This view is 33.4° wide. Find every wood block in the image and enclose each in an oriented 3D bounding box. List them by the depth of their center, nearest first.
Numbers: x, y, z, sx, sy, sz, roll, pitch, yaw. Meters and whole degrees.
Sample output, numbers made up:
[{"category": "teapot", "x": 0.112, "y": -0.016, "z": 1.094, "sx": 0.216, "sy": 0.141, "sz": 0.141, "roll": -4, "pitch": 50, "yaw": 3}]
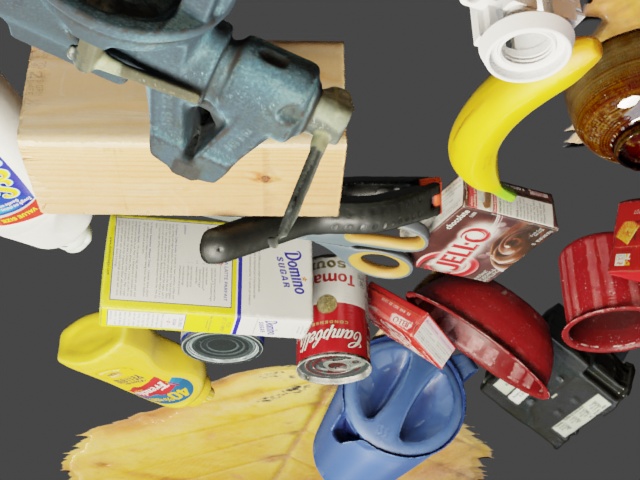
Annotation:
[{"category": "wood block", "x": -0.088, "y": -0.075, "z": 0.723, "sx": 0.206, "sy": 0.090, "sz": 0.091, "roll": 1, "pitch": 150, "yaw": -2}]

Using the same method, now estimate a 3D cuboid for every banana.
[{"category": "banana", "x": 0.133, "y": -0.086, "z": 0.759, "sx": 0.069, "sy": 0.037, "sz": 0.198, "roll": -1, "pitch": 155, "yaw": -9}]

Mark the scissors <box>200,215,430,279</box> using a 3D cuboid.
[{"category": "scissors", "x": -0.006, "y": 0.001, "z": 0.896, "sx": 0.202, "sy": 0.016, "sz": 0.096, "roll": 2, "pitch": 148, "yaw": 16}]

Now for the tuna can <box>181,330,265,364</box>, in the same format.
[{"category": "tuna can", "x": -0.098, "y": 0.095, "z": 1.080, "sx": 0.086, "sy": 0.034, "sz": 0.086, "roll": 0, "pitch": 150, "yaw": 0}]

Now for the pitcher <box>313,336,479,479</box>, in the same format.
[{"category": "pitcher", "x": 0.075, "y": 0.205, "z": 1.202, "sx": 0.149, "sy": 0.145, "sz": 0.243, "roll": 16, "pitch": 152, "yaw": -4}]

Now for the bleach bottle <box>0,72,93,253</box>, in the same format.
[{"category": "bleach bottle", "x": -0.232, "y": -0.057, "z": 0.782, "sx": 0.103, "sy": 0.068, "sz": 0.250, "roll": -9, "pitch": 152, "yaw": 15}]

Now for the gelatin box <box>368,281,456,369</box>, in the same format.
[{"category": "gelatin box", "x": 0.083, "y": 0.082, "z": 1.027, "sx": 0.073, "sy": 0.030, "sz": 0.089, "roll": 30, "pitch": 170, "yaw": 36}]

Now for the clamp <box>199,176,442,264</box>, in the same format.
[{"category": "clamp", "x": -0.010, "y": -0.027, "z": 0.821, "sx": 0.209, "sy": 0.036, "sz": 0.165, "roll": -9, "pitch": -161, "yaw": -19}]

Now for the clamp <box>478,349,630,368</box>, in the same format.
[{"category": "clamp", "x": 0.253, "y": 0.118, "z": 1.125, "sx": 0.120, "sy": 0.039, "sz": 0.172, "roll": 21, "pitch": 138, "yaw": -24}]

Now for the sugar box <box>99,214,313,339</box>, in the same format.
[{"category": "sugar box", "x": -0.095, "y": 0.031, "z": 0.907, "sx": 0.176, "sy": 0.093, "sz": 0.048, "roll": 6, "pitch": 151, "yaw": -12}]

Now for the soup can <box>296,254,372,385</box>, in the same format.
[{"category": "soup can", "x": 0.012, "y": 0.072, "z": 0.973, "sx": 0.068, "sy": 0.102, "sz": 0.068, "roll": -1, "pitch": 151, "yaw": -1}]

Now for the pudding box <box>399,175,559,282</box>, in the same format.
[{"category": "pudding box", "x": 0.130, "y": -0.008, "z": 0.896, "sx": 0.090, "sy": 0.039, "sz": 0.114, "roll": 12, "pitch": 148, "yaw": -20}]

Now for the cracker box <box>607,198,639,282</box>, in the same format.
[{"category": "cracker box", "x": 0.372, "y": 0.014, "z": 0.862, "sx": 0.213, "sy": 0.072, "sz": 0.164, "roll": 13, "pitch": 172, "yaw": -23}]

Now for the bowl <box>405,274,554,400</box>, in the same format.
[{"category": "bowl", "x": 0.159, "y": 0.078, "z": 0.988, "sx": 0.162, "sy": 0.055, "sz": 0.162, "roll": 37, "pitch": 172, "yaw": 6}]

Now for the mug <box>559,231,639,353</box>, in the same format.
[{"category": "mug", "x": 0.267, "y": 0.049, "z": 0.958, "sx": 0.117, "sy": 0.081, "sz": 0.093, "roll": 24, "pitch": 142, "yaw": -36}]

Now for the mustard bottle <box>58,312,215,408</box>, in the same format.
[{"category": "mustard bottle", "x": -0.176, "y": 0.135, "z": 1.124, "sx": 0.096, "sy": 0.058, "sz": 0.191, "roll": -17, "pitch": 147, "yaw": 29}]
